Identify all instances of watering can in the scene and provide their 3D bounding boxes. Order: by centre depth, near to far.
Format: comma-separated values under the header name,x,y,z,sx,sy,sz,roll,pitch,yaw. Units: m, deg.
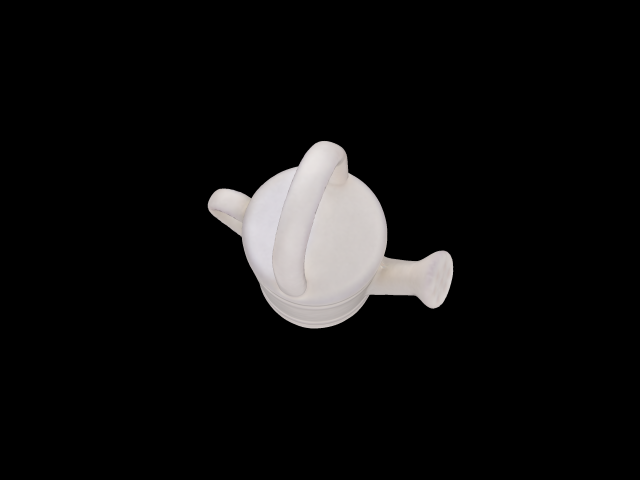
name,x,y,z,sx,sy,sz,roll,pitch,yaw
watering can,0.004,-0.001,0.401,0.173,0.194,0.101,0,74,0
